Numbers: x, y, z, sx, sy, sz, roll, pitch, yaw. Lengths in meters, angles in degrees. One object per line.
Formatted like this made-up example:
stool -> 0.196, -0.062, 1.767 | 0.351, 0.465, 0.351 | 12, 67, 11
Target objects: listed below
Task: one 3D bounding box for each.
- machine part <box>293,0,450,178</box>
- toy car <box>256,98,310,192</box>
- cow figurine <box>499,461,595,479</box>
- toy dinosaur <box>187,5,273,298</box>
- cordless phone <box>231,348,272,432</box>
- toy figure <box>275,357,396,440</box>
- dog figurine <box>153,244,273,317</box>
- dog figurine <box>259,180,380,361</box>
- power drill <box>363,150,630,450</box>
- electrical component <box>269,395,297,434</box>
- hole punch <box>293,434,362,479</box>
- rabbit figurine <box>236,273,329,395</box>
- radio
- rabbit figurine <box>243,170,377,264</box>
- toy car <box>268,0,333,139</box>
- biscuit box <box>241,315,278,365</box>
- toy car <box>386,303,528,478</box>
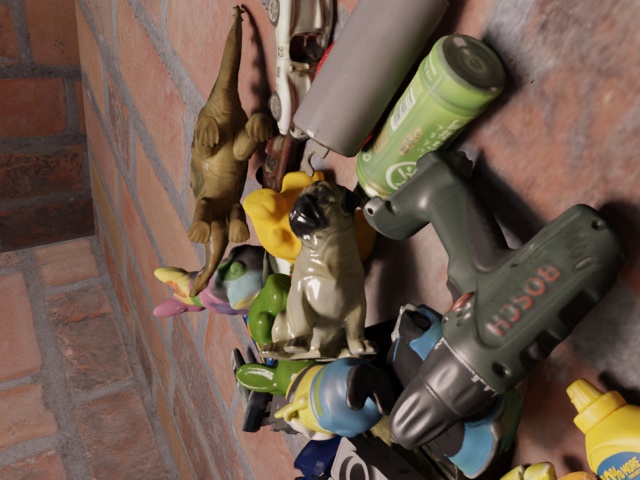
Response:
machine part -> 0.046, -0.169, 0.516 | 0.243, 0.079, 0.079 | -58, 48, 21
toy car -> -0.059, -0.130, 0.811 | 0.089, 0.053, 0.202 | 59, 148, 35
cow figurine -> 0.202, 0.247, 0.458 | 0.098, 0.068, 0.167 | 52, 162, 18
toy dinosaur -> -0.151, -0.144, 0.823 | 0.199, 0.105, 0.471 | -166, 87, -69
cordless phone -> -0.139, 0.280, 1.097 | 0.184, 0.089, 0.146 | 60, 148, 36
toy figure -> 0.021, 0.172, 0.597 | 0.082, 0.089, 0.180 | 38, 145, -4
dog figurine -> -0.185, 0.077, 0.910 | 0.191, 0.219, 0.108 | 66, -161, -76
dog figurine -> -0.003, 0.042, 0.630 | 0.172, 0.121, 0.190 | -34, 53, 58
power drill -> 0.111, 0.030, 0.455 | 0.232, 0.086, 0.207 | -42, 38, 16
electrical component -> -0.035, 0.254, 0.878 | 0.134, 0.058, 0.115 | 135, 145, -58
hole punch -> 0.026, 0.318, 0.791 | 0.142, 0.116, 0.092 | -24, 73, 61
rabbit figurine -> -0.047, 0.155, 0.756 | 0.159, 0.121, 0.170 | -41, 48, 17
radio -> 0.110, 0.205, 0.626 | 0.230, 0.073, 0.131 | 43, 137, 45
rabbit figurine -> -0.001, -0.002, 0.704 | 0.173, 0.122, 0.162 | 9, 114, 40
toy car -> -0.023, -0.229, 0.677 | 0.056, 0.073, 0.201 | 33, 129, 53
biscuit box -> -0.106, 0.138, 0.997 | 0.203, 0.059, 0.062 | 61, 148, 27
toy car -> 0.138, 0.131, 0.513 | 0.162, 0.103, 0.109 | -123, 29, -42
